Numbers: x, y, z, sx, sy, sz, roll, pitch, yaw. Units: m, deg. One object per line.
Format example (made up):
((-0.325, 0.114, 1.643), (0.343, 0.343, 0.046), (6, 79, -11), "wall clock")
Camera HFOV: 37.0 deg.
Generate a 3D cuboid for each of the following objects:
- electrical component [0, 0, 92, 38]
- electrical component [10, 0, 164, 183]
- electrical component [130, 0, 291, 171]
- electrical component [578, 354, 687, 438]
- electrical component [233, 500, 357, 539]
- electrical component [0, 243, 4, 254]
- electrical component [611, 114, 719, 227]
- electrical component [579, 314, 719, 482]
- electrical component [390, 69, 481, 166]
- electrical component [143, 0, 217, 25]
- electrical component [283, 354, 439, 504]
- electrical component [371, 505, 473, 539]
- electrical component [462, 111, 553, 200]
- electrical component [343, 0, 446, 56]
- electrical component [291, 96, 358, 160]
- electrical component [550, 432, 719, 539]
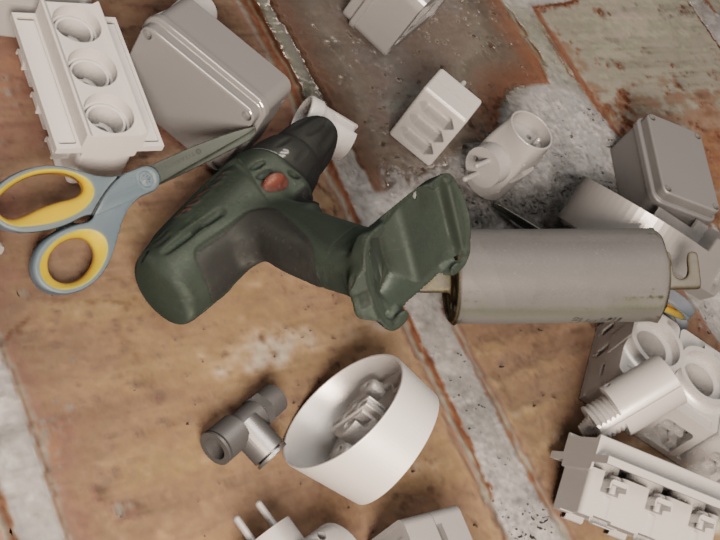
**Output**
((-0.244, -0.217, 0.791), (0.100, 0.099, 0.048), (2, 45, -31), "electrical component")
((-0.201, -0.127, 0.775), (0.079, 0.063, 0.121), (-6, 62, -36), "electrical component")
((-0.121, -0.141, 0.826), (0.113, 0.078, 0.057), (39, 43, -2), "electrical component")
((0.205, 0.104, 0.831), (0.081, 0.043, 0.043), (-31, 73, 0), "electrical component")
((-0.047, 0.178, 0.659), (0.077, 0.044, 0.079), (-28, 75, -43), "electrical component")
((-0.254, -0.023, 0.681), (0.040, 0.040, 0.046), (-33, 84, -43), "electrical component")
((0.304, -0.092, 1.075), (0.078, 0.057, 0.113), (17, 50, -21), "electrical component")
((0.271, 0.102, 0.907), (0.150, 0.061, 0.089), (33, 46, -7), "electrical component")
((0.075, -0.145, 0.962), (0.047, 0.065, 0.076), (39, 46, -2), "electrical component")
((-0.145, -0.201, 0.882), (0.044, 0.044, 0.065), (35, 41, -6), "electrical component")
((0.003, 0.104, 0.713), (0.064, 0.099, 0.099), (38, 45, -12), "electrical component")
((0.046, 0.206, 0.694), (0.056, 0.050, 0.089), (-5, 61, -35), "electrical component")
((0.120, -0.095, 0.946), (0.079, 0.077, 0.043), (-26, 74, -42), "electrical component")
((0.044, -0.265, 1.024), (0.057, 0.078, 0.113), (44, 46, -1), "electrical component")
((-0.030, -0.117, 0.894), (0.046, 0.040, 0.040), (26, 47, -22), "electrical component")
((0.211, 0.173, 0.810), (0.121, 0.079, 0.063), (23, 76, -17), "electrical component")
